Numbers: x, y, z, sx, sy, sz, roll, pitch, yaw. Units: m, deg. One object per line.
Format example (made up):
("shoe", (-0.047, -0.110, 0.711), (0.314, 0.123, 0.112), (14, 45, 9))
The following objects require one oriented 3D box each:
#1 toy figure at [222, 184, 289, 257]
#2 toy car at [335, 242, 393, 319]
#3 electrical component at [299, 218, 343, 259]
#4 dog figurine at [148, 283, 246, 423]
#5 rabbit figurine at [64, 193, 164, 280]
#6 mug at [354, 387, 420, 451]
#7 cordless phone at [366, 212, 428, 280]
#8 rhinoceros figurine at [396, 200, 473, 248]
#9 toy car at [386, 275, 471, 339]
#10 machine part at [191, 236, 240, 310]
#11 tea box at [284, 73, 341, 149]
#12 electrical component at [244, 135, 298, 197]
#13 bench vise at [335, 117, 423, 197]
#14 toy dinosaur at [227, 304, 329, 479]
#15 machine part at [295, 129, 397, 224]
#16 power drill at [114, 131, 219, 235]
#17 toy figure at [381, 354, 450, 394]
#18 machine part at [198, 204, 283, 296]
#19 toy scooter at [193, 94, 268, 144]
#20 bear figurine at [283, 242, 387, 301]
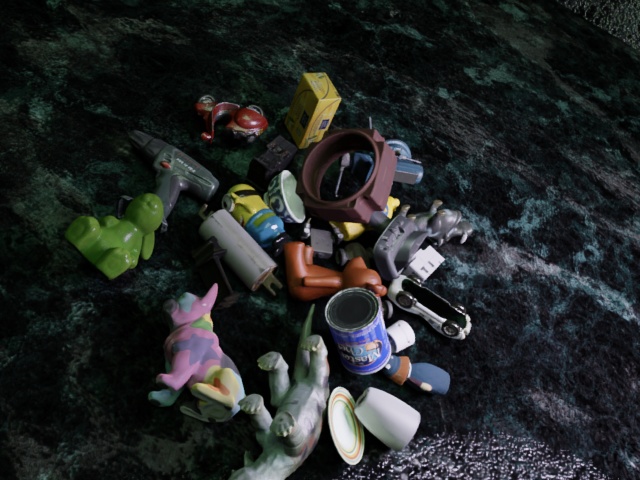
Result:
("toy figure", (-0.137, -0.045, 1.156), (0.180, 0.082, 0.089), (40, 33, 19))
("toy car", (0.097, 0.092, 1.167), (0.089, 0.053, 0.202), (2, 54, -24))
("electrical component", (-0.001, -0.003, 1.199), (0.102, 0.045, 0.078), (14, 51, -12))
("dog figurine", (-0.203, 0.188, 0.948), (0.191, 0.108, 0.219), (20, 49, -6))
("rabbit figurine", (-0.353, -0.007, 0.997), (0.121, 0.159, 0.170), (41, 71, 7))
("mug", (0.121, 0.317, 0.995), (0.107, 0.080, 0.109), (36, 23, -2))
("cordless phone", (0.131, -0.014, 1.189), (0.184, 0.088, 0.146), (37, 51, 5))
("rhinoceros figurine", (0.273, -0.032, 1.289), (0.190, 0.112, 0.073), (-2, 27, -8))
("toy car", (0.241, 0.146, 1.182), (0.202, 0.056, 0.073), (33, 45, 2))
("machine part", (-0.206, 0.067, 1.059), (0.039, 0.084, 0.139), (1, 62, -62))
("tea box", (-0.022, -0.320, 1.339), (0.068, 0.169, 0.098), (-12, 60, -30))
("electrical component", (-0.108, -0.171, 1.234), (0.058, 0.115, 0.134), (40, 54, 6))
("bench vise", (0.137, -0.205, 1.359), (0.224, 0.128, 0.241), (-3, 36, -12))
("toy dinosaur", (-0.044, 0.298, 0.917), (0.131, 0.191, 0.405), (3, 30, 23))
("machine part", (0.057, -0.144, 1.190), (0.202, 0.087, 0.201), (6, 71, 32))
("power drill", (-0.347, -0.120, 1.136), (0.232, 0.086, 0.207), (28, 43, -4))
("toy figure", (0.180, 0.265, 1.070), (0.154, 0.064, 0.057), (18, 89, -2))
("machine part", (-0.168, 0.021, 1.098), (0.243, 0.079, 0.079), (44, 53, 13))
("toy scooter", (-0.221, -0.276, 1.292), (0.184, 0.075, 0.135), (15, 52, -7))
("bear figurine", (0.033, 0.065, 1.081), (0.196, 0.120, 0.132), (-6, 81, 14))
